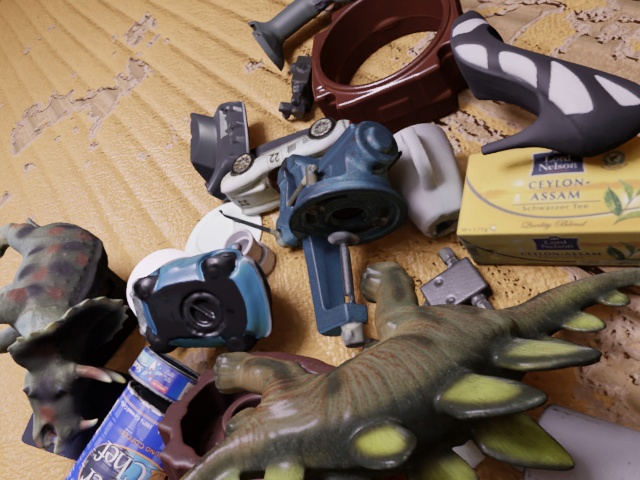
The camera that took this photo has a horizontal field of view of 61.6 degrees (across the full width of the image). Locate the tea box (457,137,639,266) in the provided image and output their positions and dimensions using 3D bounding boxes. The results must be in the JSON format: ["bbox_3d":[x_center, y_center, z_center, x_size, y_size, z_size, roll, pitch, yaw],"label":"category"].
[{"bbox_3d":[0.222,-0.032,0.494,0.170,0.068,0.098,-3,60,32],"label":"tea box"}]

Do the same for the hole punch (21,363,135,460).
[{"bbox_3d":[-0.275,0.208,0.648,0.116,0.092,0.142,1,59,29],"label":"hole punch"}]

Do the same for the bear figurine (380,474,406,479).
[{"bbox_3d":[0.095,0.227,0.394,0.196,0.132,0.120,14,79,17],"label":"bear figurine"}]

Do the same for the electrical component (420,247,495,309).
[{"bbox_3d":[0.131,0.051,0.529,0.063,0.021,0.094,-34,49,10],"label":"electrical component"}]

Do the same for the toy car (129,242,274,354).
[{"bbox_3d":[-0.122,0.064,0.603,0.162,0.109,0.103,-12,11,16],"label":"toy car"}]

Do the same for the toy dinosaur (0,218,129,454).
[{"bbox_3d":[-0.329,0.051,0.672,0.192,0.131,0.405,-12,40,-7],"label":"toy dinosaur"}]

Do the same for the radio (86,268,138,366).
[{"bbox_3d":[-0.363,0.087,0.788,0.230,0.073,0.131,26,76,41],"label":"radio"}]

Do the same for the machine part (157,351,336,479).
[{"bbox_3d":[-0.055,0.172,0.493,0.179,0.056,0.179,-6,24,3],"label":"machine part"}]

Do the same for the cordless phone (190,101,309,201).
[{"bbox_3d":[-0.089,-0.148,0.776,0.184,0.088,0.147,-17,52,9],"label":"cordless phone"}]

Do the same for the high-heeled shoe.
[{"bbox_3d":[0.210,-0.171,0.511,0.145,0.086,0.249,-17,52,25],"label":"high-heeled shoe"}]

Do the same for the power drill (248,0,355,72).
[{"bbox_3d":[-0.010,-0.360,0.828,0.207,0.086,0.232,-42,35,13],"label":"power drill"}]

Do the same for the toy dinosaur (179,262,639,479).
[{"bbox_3d":[0.086,0.100,0.397,0.471,0.104,0.199,-27,27,-21],"label":"toy dinosaur"}]

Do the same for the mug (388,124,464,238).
[{"bbox_3d":[0.115,-0.064,0.564,0.081,0.109,0.107,-21,63,4],"label":"mug"}]

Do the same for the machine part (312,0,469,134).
[{"bbox_3d":[0.091,-0.239,0.700,0.201,0.087,0.201,-17,52,24],"label":"machine part"}]

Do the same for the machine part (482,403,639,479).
[{"bbox_3d":[0.229,0.171,0.352,0.244,0.079,0.079,12,68,38],"label":"machine part"}]

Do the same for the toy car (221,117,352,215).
[{"bbox_3d":[-0.033,-0.092,0.691,0.202,0.073,0.056,-20,49,20],"label":"toy car"}]

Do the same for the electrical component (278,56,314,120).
[{"bbox_3d":[-0.032,-0.221,0.783,0.045,0.078,0.102,7,69,9],"label":"electrical component"}]

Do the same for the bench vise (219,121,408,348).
[{"bbox_3d":[0.008,0.000,0.561,0.224,0.129,0.240,-32,53,41],"label":"bench vise"}]
